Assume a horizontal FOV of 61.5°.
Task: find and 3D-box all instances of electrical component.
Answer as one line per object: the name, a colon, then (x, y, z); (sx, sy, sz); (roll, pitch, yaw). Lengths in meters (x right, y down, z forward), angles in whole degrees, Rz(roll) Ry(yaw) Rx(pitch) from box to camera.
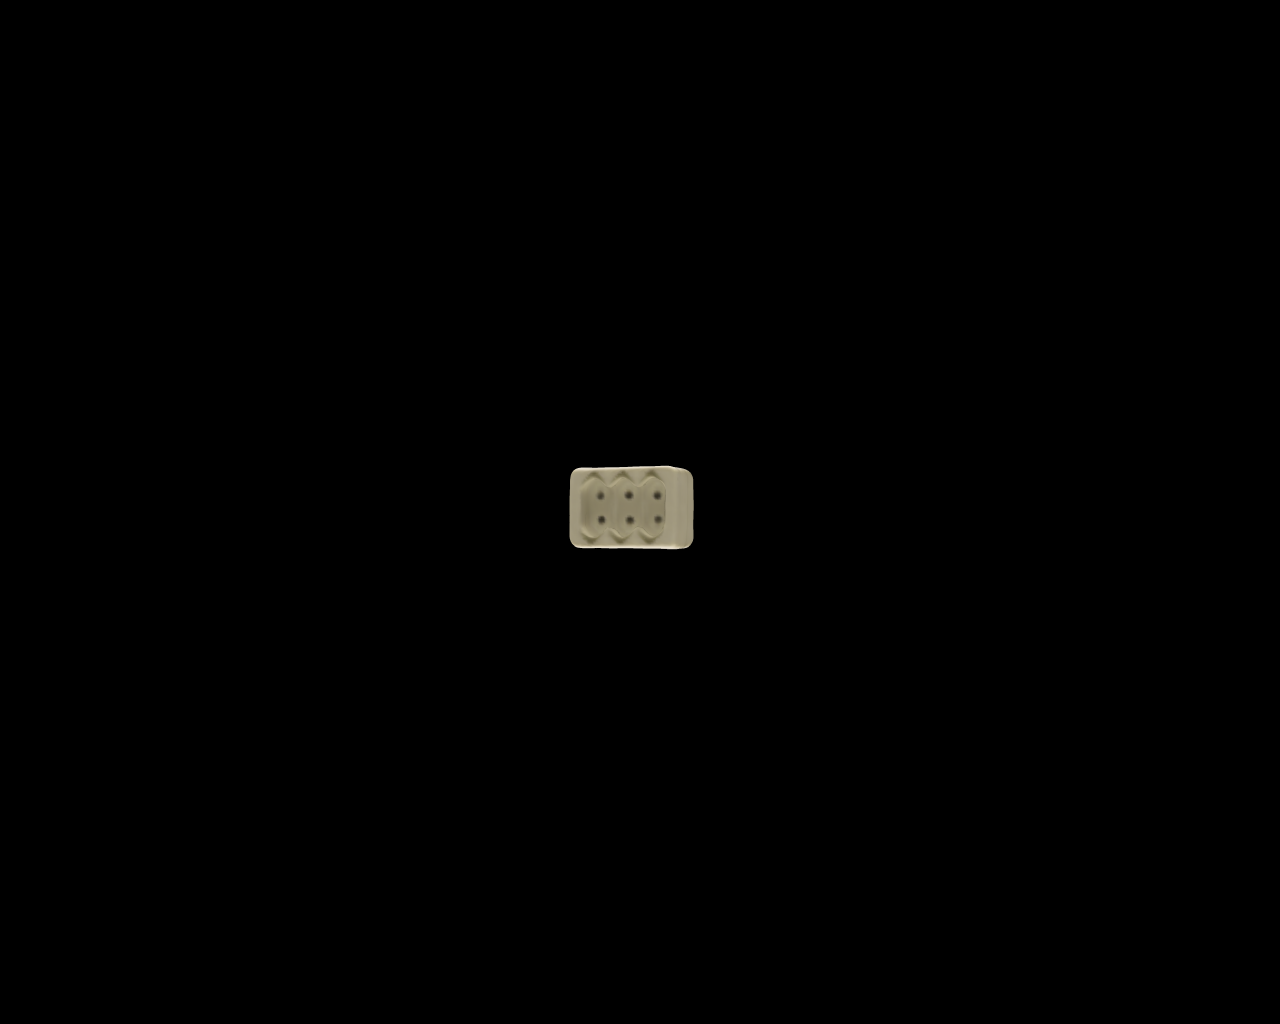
electrical component: (0.001, -0.003, 0.650); (0.066, 0.047, 0.077); (0, 0, 17)
